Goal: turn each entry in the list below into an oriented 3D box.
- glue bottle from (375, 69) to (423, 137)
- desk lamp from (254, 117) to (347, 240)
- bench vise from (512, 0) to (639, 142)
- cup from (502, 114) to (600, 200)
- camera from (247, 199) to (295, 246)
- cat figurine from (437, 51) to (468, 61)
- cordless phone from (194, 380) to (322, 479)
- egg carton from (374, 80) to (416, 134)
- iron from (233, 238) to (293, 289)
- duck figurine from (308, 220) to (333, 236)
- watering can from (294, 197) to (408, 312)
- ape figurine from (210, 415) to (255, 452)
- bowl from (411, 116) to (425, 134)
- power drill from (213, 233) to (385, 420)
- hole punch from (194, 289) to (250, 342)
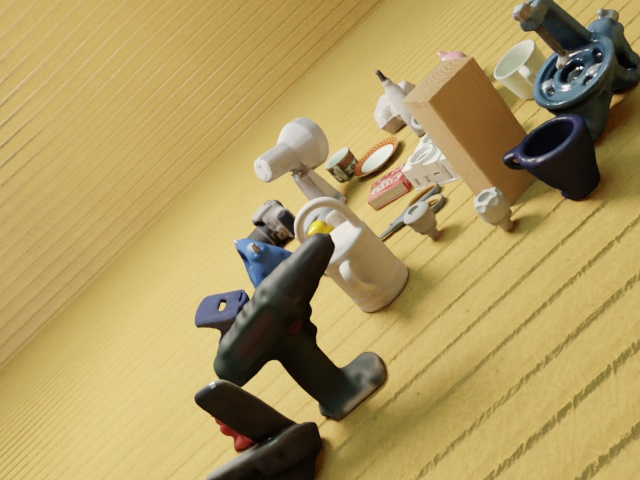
[{"bbox_3d":[0.178,-0.309,1.266,0.037,0.173,0.078,-36,23,19],"label":"glue bottle"},{"bbox_3d":[-0.039,-0.143,1.294,0.117,0.214,0.203,-18,33,49],"label":"desk lamp"},{"bbox_3d":[0.353,-0.272,0.815,0.121,0.220,0.207,-22,30,44],"label":"bench vise"},{"bbox_3d":[0.306,-0.096,0.744,0.117,0.095,0.092,-17,34,49],"label":"cup"},{"bbox_3d":[-0.133,-0.026,1.401,0.137,0.101,0.142,-49,22,-12],"label":"camera"},{"bbox_3d":[0.300,-0.376,1.247,0.067,0.118,0.128,-32,24,28],"label":"cat figurine"},{"bbox_3d":[-0.102,0.247,0.717,0.147,0.185,0.094,-36,23,19],"label":"cordless phone"},{"bbox_3d":[0.193,-0.333,1.428,0.107,0.069,0.150,-30,25,32],"label":"egg carton"},{"bbox_3d":[-0.127,0.044,1.203,0.119,0.142,0.257,-49,22,-13],"label":"iron"},{"bbox_3d":[0.010,0.004,1.106,0.105,0.086,0.077,-53,23,-23],"label":"duck figurine"},{"bbox_3d":[0.038,0.012,0.890,0.101,0.194,0.172,-45,21,-3],"label":"watering can"},{"bbox_3d":[-0.128,0.267,0.858,0.076,0.092,0.077,-49,22,-13],"label":"ape figurine"},{"bbox_3d":[0.270,-0.259,1.143,0.167,0.075,0.167,-37,22,18],"label":"bowl"},{"bbox_3d":[-0.015,0.129,0.747,0.229,0.209,0.075,-42,21,5],"label":"power drill"},{"bbox_3d":[-0.196,0.150,1.200,0.101,0.091,0.108,-36,23,20],"label":"hole punch"}]
